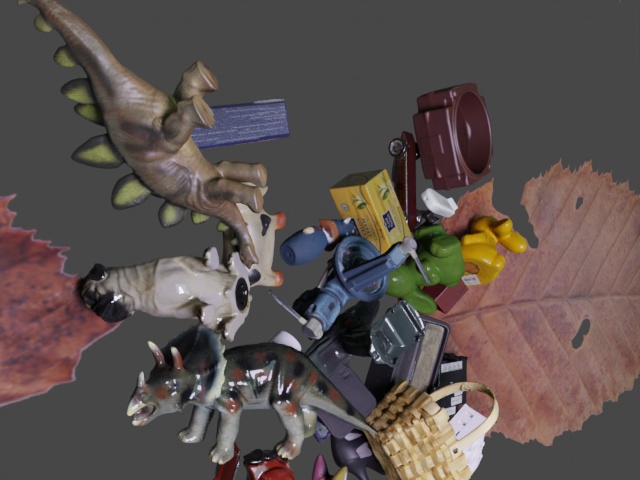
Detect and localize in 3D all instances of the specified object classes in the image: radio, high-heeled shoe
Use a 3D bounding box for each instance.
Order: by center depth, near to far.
[{"bbox_3d":[0.117,0.394,1.066,0.248,0.086,0.145,-16,71,-53],"label":"high-heeled shoe"},{"bbox_3d":[0.170,0.256,1.078,0.131,0.073,0.229,26,76,-35],"label":"radio"}]

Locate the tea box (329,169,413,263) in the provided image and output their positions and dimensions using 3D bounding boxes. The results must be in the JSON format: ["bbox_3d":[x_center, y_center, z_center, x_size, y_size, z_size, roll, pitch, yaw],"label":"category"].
[{"bbox_3d":[0.099,-0.039,0.996,0.068,0.098,0.169,-40,113,-35],"label":"tea box"}]

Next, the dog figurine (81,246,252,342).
[{"bbox_3d":[-0.209,0.075,0.755,0.172,0.191,0.121,55,36,-58],"label":"dog figurine"}]

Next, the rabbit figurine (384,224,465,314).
[{"bbox_3d":[0.190,0.064,1.074,0.170,0.121,0.158,-21,122,-6],"label":"rabbit figurine"}]

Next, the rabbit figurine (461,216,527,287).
[{"bbox_3d":[0.361,0.004,1.185,0.121,0.162,0.173,48,46,-16],"label":"rabbit figurine"}]

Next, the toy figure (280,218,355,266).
[{"bbox_3d":[-0.001,-0.003,0.948,0.154,0.064,0.058,-26,70,-39],"label":"toy figure"}]

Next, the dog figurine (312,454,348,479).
[{"bbox_3d":[-0.030,0.480,0.918,0.191,0.109,0.219,32,68,-31],"label":"dog figurine"}]

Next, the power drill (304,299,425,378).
[{"bbox_3d":[0.079,0.154,0.920,0.232,0.207,0.086,-37,104,-34],"label":"power drill"}]

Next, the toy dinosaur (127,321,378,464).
[{"bbox_3d":[-0.088,0.221,0.815,0.405,0.131,0.192,3,96,-27],"label":"toy dinosaur"}]

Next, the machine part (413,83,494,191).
[{"bbox_3d":[0.283,-0.215,1.115,0.201,0.087,0.200,-28,109,-49],"label":"machine part"}]

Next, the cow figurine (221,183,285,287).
[{"bbox_3d":[-0.122,-0.021,0.842,0.127,0.086,0.194,1,92,-44],"label":"cow figurine"}]

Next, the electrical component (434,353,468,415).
[{"bbox_3d":[0.262,0.317,1.163,0.115,0.058,0.134,4,90,-36],"label":"electrical component"}]

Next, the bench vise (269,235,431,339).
[{"bbox_3d":[0.059,0.063,0.896,0.223,0.240,0.129,-36,93,-46],"label":"bench vise"}]

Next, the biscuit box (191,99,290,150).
[{"bbox_3d":[-0.147,-0.175,0.827,0.202,0.059,0.062,-15,102,-37],"label":"biscuit box"}]

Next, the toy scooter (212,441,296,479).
[{"bbox_3d":[-0.117,0.377,0.864,0.184,0.075,0.135,2,91,-33],"label":"toy scooter"}]

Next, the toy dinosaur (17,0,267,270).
[{"bbox_3d":[-0.215,-0.136,0.684,0.105,0.199,0.470,-84,150,-57],"label":"toy dinosaur"}]

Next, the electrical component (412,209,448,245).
[{"bbox_3d":[0.237,-0.016,1.142,0.078,0.045,0.102,-38,114,1],"label":"electrical component"}]

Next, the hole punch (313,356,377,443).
[{"bbox_3d":[0.021,0.290,0.969,0.142,0.092,0.116,-32,78,-29],"label":"hole punch"}]

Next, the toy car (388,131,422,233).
[{"bbox_3d":[0.168,-0.114,1.075,0.089,0.053,0.202,-6,94,-53],"label":"toy car"}]
